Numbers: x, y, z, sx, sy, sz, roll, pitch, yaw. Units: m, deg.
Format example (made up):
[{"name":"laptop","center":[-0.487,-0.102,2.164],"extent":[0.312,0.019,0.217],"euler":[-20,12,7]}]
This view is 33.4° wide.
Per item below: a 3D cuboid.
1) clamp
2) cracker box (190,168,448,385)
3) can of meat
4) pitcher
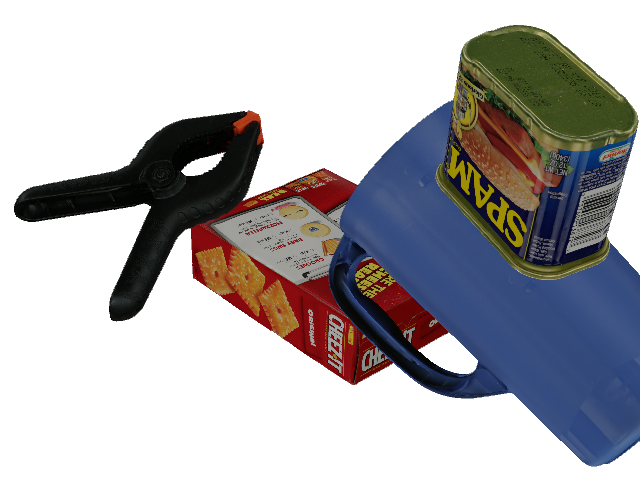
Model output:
[{"name":"clamp","center":[-0.114,-0.035,0.707],"extent":[0.120,0.171,0.039],"euler":[36,-28,16]},{"name":"cracker box","center":[0.014,0.024,0.935],"extent":[0.163,0.072,0.214],"euler":[-24,39,-36]},{"name":"can of meat","center":[0.105,-0.046,0.529],"extent":[0.057,0.084,0.102],"euler":[-17,46,-21]},{"name":"pitcher","center":[0.129,0.036,0.718],"extent":[0.144,0.243,0.149],"euler":[-33,-17,-32]}]
